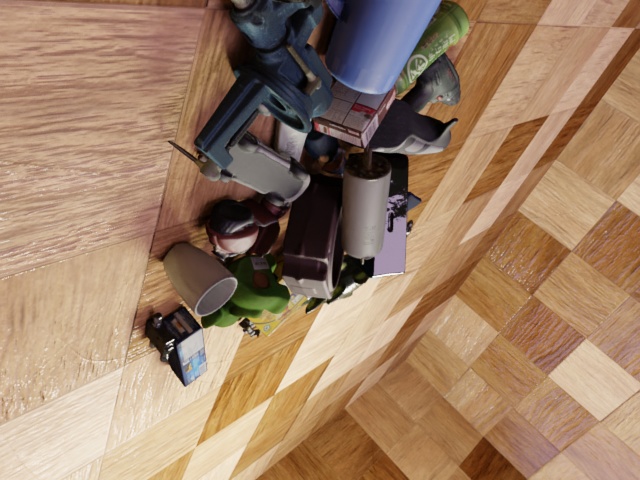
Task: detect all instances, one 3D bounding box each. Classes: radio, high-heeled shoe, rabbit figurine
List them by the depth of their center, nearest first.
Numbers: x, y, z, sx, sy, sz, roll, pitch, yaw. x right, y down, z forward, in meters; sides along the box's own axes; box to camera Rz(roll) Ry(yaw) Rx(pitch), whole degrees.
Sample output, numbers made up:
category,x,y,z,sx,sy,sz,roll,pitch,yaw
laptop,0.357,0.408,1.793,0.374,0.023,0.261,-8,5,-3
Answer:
category,x,y,z,sx,sy,sz,roll,pitch,yaw
high-heeled shoe,0.125,-0.182,0.940,0.249,0.086,0.145,-5,174,-16
rabbit figurine,-0.162,0.118,1.005,0.159,0.121,0.170,-12,154,-49
radio,0.107,-0.054,1.030,0.073,0.131,0.229,-5,107,-19

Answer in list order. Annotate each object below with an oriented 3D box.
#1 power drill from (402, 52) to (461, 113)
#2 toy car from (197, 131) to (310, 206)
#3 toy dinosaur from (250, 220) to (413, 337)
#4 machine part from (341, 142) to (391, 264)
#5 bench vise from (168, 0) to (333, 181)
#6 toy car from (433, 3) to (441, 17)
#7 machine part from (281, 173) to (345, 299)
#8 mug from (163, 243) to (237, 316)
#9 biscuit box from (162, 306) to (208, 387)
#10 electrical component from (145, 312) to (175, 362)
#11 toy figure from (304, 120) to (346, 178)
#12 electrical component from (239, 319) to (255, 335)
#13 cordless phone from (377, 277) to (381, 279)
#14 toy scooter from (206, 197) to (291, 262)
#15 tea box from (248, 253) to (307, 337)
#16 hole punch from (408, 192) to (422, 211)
category,x,y,z,sx,sy,sz,roll,pitch,yaw
power drill,0.193,-0.256,1.046,0.207,0.086,0.232,-44,156,5
toy car,-0.091,-0.107,0.789,0.073,0.056,0.201,-47,143,16
toy dinosaur,0.032,0.097,1.276,0.471,0.105,0.198,-39,172,20
machine part,0.074,-0.054,0.893,0.079,0.079,0.242,-32,140,-33
bench vise,-0.076,-0.180,0.642,0.240,0.129,0.223,-53,159,-3
toy car,0.161,-0.397,0.787,0.089,0.053,0.202,-39,161,-29
machine part,-0.002,-0.003,0.980,0.200,0.087,0.201,72,26,-69
mug,-0.188,0.053,0.850,0.080,0.107,0.109,-54,161,20
biscuit box,-0.262,0.210,1.040,0.059,0.063,0.202,-34,155,-29
electrical component,-0.279,0.170,0.939,0.021,0.063,0.094,-25,148,-42
toy figure,0.012,-0.153,0.922,0.064,0.058,0.154,-65,157,-10
electrical component,-0.139,0.172,1.218,0.102,0.045,0.078,-43,156,-9
cordless phone,0.098,0.065,1.418,0.184,0.089,0.146,-25,150,-33
toy scooter,-0.121,-0.014,0.900,0.184,0.075,0.135,-29,150,-46
tea box,-0.088,0.107,1.131,0.169,0.068,0.098,-42,131,-9
hole punch,0.169,-0.094,1.270,0.116,0.092,0.142,-49,161,14
